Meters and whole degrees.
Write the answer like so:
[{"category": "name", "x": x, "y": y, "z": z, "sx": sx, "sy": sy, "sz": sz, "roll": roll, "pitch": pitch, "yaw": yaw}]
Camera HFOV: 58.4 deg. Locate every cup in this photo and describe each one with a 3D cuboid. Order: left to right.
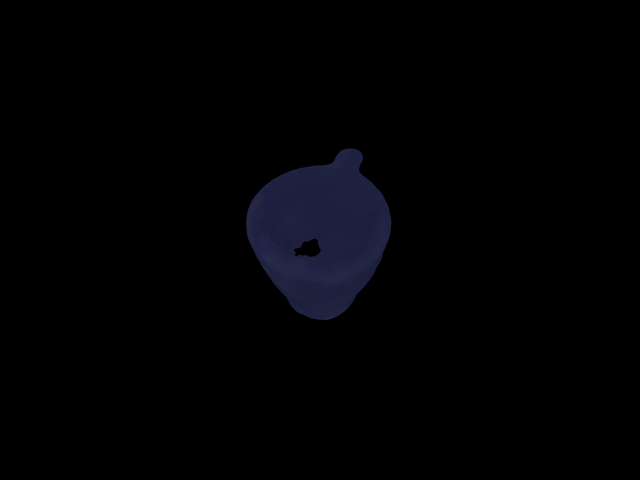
[{"category": "cup", "x": 0.004, "y": 0.001, "z": 0.400, "sx": 0.091, "sy": 0.095, "sz": 0.118, "roll": 15, "pitch": 54, "yaw": 12}]
